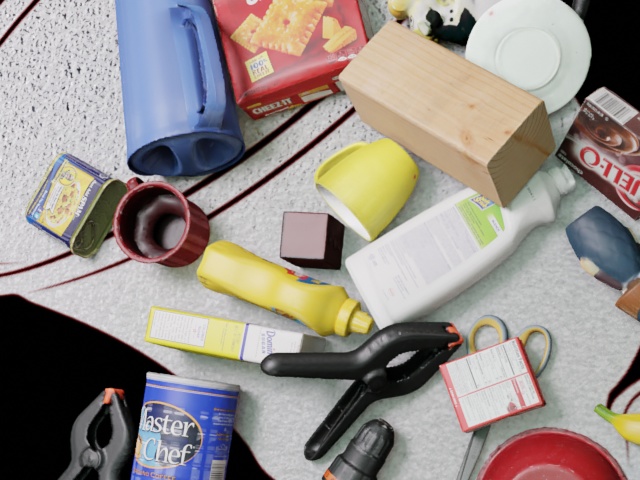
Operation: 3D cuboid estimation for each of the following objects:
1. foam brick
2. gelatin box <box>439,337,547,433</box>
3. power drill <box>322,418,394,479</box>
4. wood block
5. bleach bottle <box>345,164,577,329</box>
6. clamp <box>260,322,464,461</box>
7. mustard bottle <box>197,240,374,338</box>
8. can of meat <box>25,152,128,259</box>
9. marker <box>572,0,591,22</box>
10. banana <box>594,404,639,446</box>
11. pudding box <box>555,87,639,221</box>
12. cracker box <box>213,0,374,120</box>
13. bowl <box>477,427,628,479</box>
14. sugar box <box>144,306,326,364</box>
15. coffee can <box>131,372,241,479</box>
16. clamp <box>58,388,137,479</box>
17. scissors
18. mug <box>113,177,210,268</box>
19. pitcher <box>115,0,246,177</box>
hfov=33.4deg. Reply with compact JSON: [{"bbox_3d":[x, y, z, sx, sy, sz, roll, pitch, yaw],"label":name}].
[{"bbox_3d":[-0.008,0.001,1.163,0.051,0.078,0.053,3,82,15],"label":"foam brick"},{"bbox_3d":[0.176,0.148,1.090,0.089,0.030,0.073,-22,72,12],"label":"gelatin box"},{"bbox_3d":[0.074,0.303,1.096,0.188,0.057,0.184,33,94,22],"label":"power drill"},{"bbox_3d":[0.131,-0.134,1.111,0.206,0.090,0.090,36,79,33],"label":"wood block"},{"bbox_3d":[0.157,0.001,1.125,0.251,0.068,0.102,-30,74,7],"label":"bleach bottle"},{"bbox_3d":[0.051,0.147,1.114,0.210,0.164,0.036,-19,41,-8],"label":"clamp"},{"bbox_3d":[-0.032,0.059,1.149,0.192,0.096,0.058,21,87,18],"label":"mustard bottle"},{"bbox_3d":[-0.289,-0.043,1.264,0.084,0.057,0.102,29,88,21],"label":"can of meat"},{"bbox_3d":[0.269,-0.208,1.153,0.020,0.020,0.121,15,84,18],"label":"marker"},{"bbox_3d":[0.373,0.157,1.046,0.198,0.037,0.069,-25,76,10],"label":"banana"},{"bbox_3d":[0.305,-0.088,1.083,0.039,0.090,0.113,-32,66,-32],"label":"pudding box"},{"bbox_3d":[-0.033,-0.266,1.223,0.164,0.072,0.214,-17,75,12],"label":"cracker box"},{"bbox_3d":[0.229,0.267,1.058,0.162,0.055,0.162,-3,80,16],"label":"bowl"},{"bbox_3d":[-0.090,0.110,1.159,0.176,0.093,0.048,11,85,18],"label":"sugar box"},{"bbox_3d":[-0.147,0.219,1.150,0.103,0.102,0.140,6,82,17],"label":"coffee can"},{"bbox_3d":[-0.262,0.253,1.211,0.120,0.039,0.171,2,76,11],"label":"clamp"},{"bbox_3d":[0.164,0.164,1.116,0.096,0.016,0.202,37,91,21],"label":"scissors"},{"bbox_3d":[-0.182,-0.023,1.215,0.093,0.081,0.117,-39,73,6],"label":"mug"},{"bbox_3d":[-0.164,-0.203,1.215,0.149,0.145,0.243,-15,73,16],"label":"pitcher"}]
